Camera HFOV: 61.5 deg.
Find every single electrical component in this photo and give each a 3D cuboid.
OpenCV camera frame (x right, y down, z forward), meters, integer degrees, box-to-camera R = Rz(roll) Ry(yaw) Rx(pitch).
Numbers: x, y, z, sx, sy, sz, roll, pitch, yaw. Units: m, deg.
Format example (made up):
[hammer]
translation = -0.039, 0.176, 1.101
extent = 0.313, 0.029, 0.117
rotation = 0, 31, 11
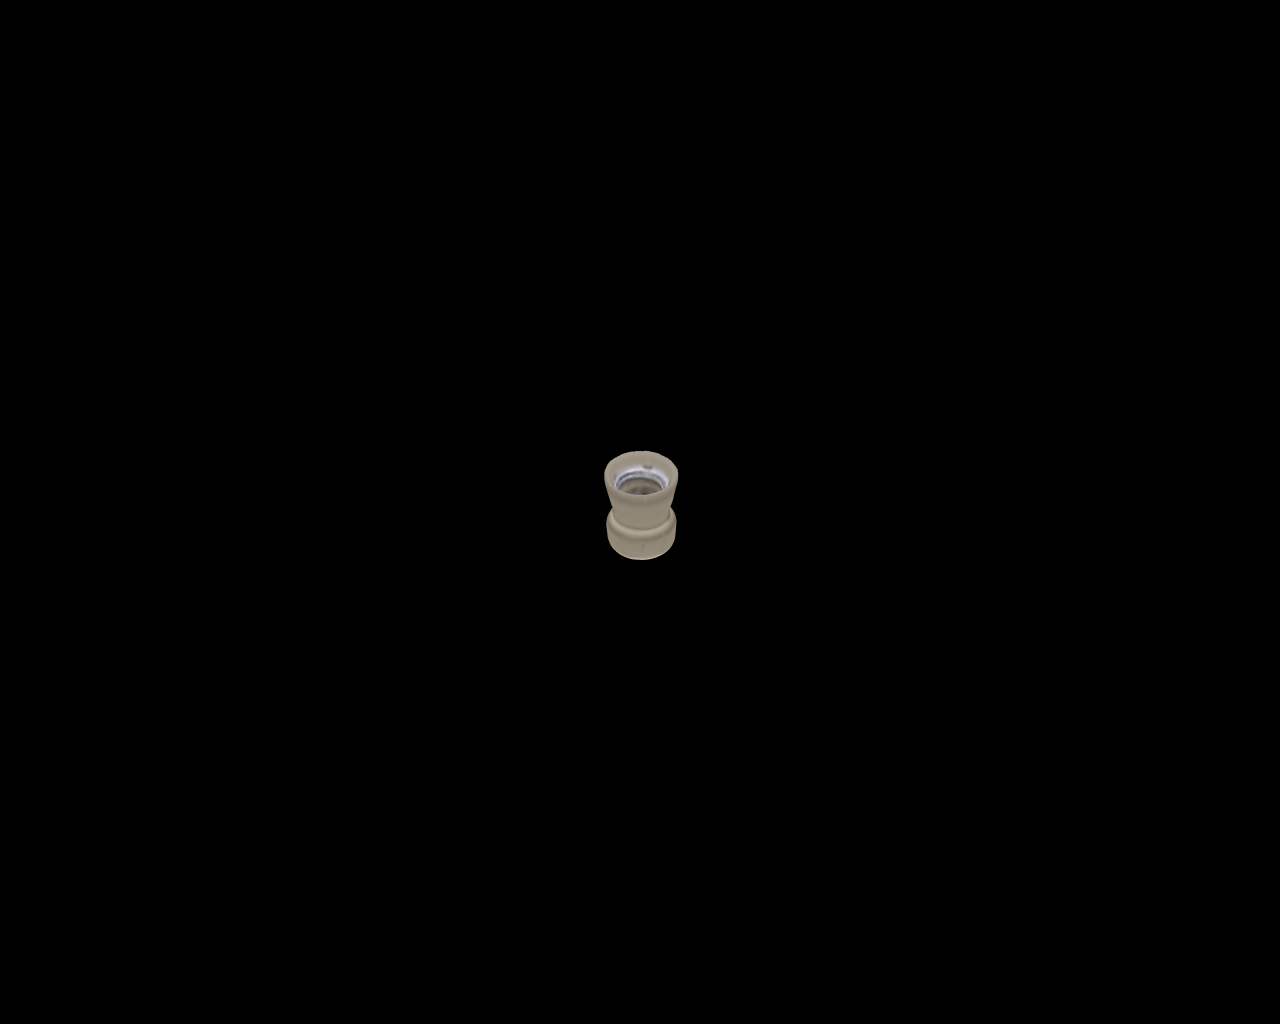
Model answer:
[electrical component]
translation = 0.001, -0.003, 0.650
extent = 0.045, 0.055, 0.045
rotation = 0, 40, 0
